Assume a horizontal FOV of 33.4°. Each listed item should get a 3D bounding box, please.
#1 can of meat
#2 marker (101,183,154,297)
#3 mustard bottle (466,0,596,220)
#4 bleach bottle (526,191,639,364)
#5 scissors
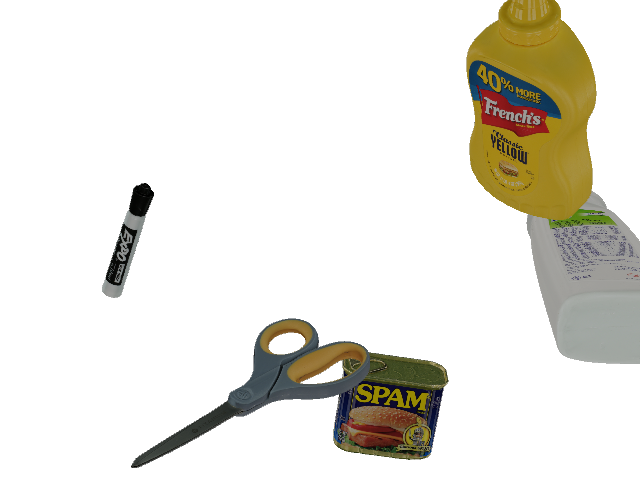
[{"bbox_3d":[0.065,0.160,1.032,0.102,0.084,0.057,8,17,-1],"label":"can of meat"},{"bbox_3d":[-0.173,0.000,0.960,0.020,0.121,0.020,17,31,-11],"label":"marker"},{"bbox_3d":[0.149,-0.103,0.759,0.058,0.191,0.096,-40,55,-22],"label":"mustard bottle"},{"bbox_3d":[0.237,0.013,0.928,0.102,0.068,0.250,1,27,4],"label":"bleach bottle"},{"bbox_3d":[-0.059,0.103,0.770,0.201,0.016,0.096,-15,35,-27],"label":"scissors"}]
